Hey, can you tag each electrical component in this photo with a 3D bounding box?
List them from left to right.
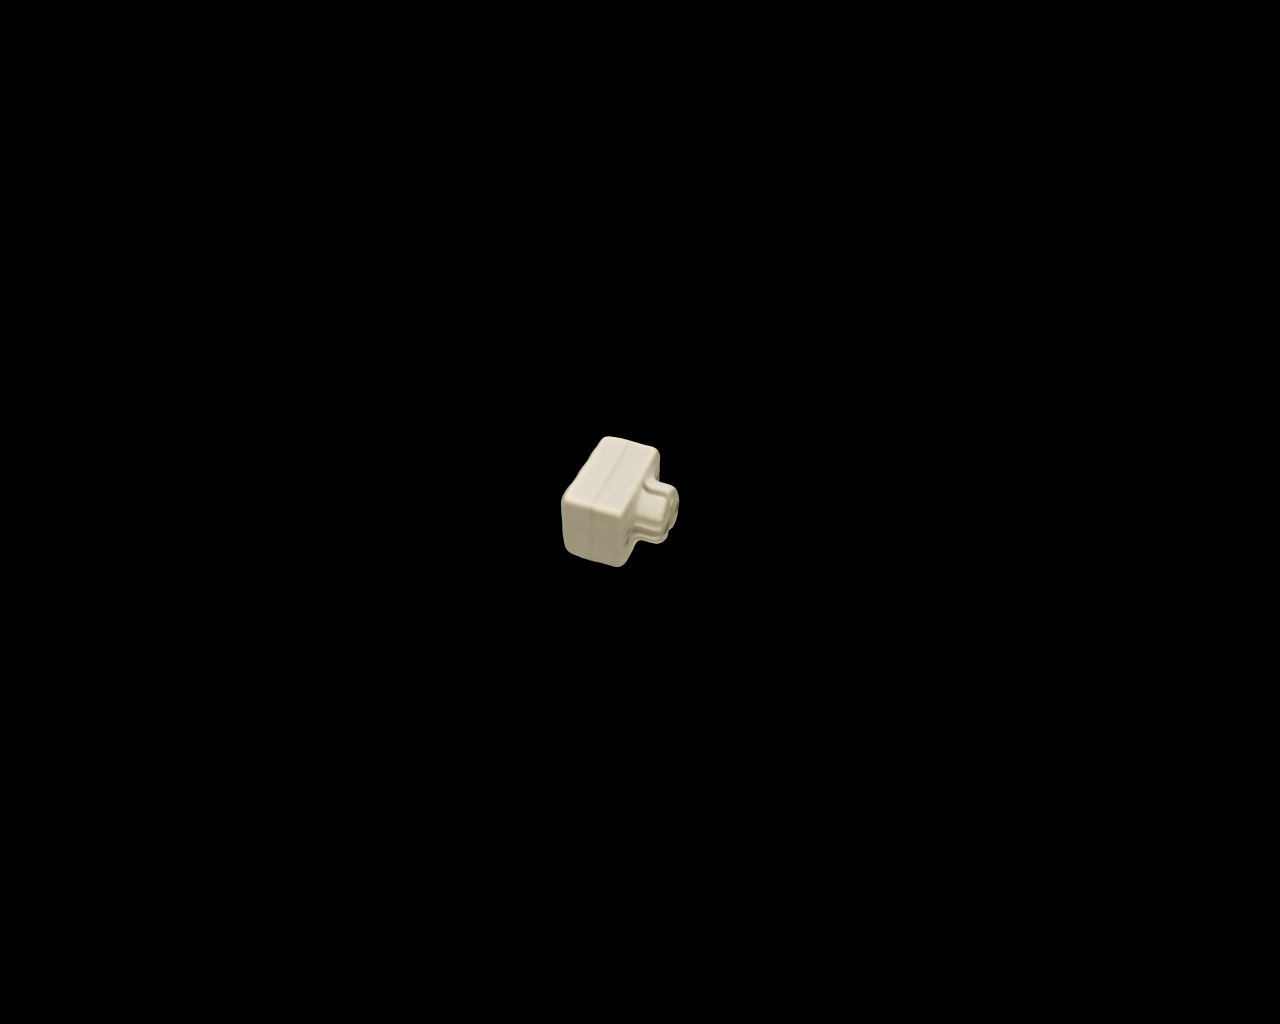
[{"bbox_3d":[0.001,-0.003,0.650,0.077,0.047,0.066,15,47,15],"label":"electrical component"}]
